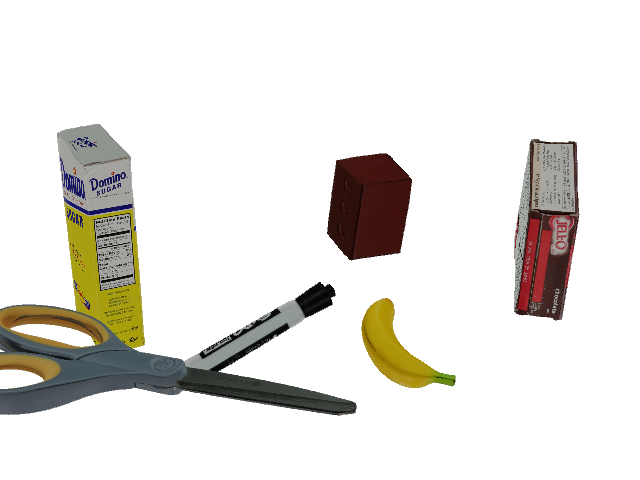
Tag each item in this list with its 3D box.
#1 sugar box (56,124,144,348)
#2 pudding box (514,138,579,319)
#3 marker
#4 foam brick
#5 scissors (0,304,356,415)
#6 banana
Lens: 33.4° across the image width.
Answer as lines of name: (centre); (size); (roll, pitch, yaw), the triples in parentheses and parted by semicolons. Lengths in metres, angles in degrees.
sugar box: (-0.187, -0.001, 0.907); (0.048, 0.176, 0.093); (-14, 28, -23)
pudding box: (0.166, -0.011, 0.782); (0.039, 0.090, 0.113); (6, 33, 6)
marker: (-0.042, 0.065, 0.755); (0.121, 0.020, 0.020); (-30, 6, -10)
foam brick: (0.043, -0.030, 0.947); (0.051, 0.078, 0.053); (-7, 32, -23)
scissors: (-0.093, 0.072, 0.516); (0.202, 0.016, 0.096); (16, 29, 27)
banana: (0.083, 0.119, 1.225); (0.069, 0.037, 0.198); (7, 23, -23)
